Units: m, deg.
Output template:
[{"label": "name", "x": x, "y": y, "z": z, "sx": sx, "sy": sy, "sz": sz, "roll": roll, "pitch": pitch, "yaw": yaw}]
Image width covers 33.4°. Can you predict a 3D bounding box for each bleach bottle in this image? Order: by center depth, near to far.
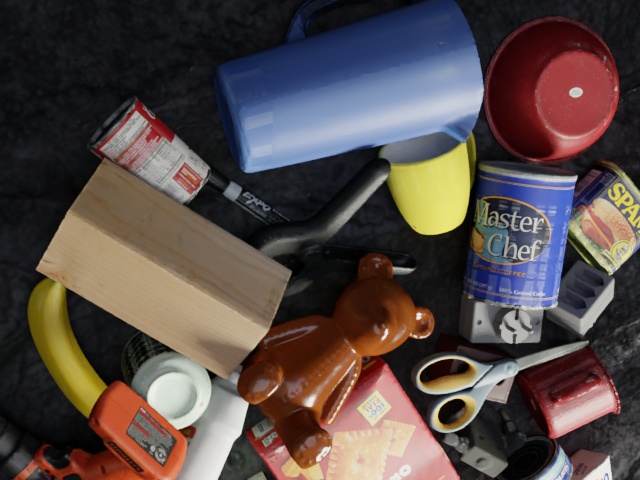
[{"label": "bleach bottle", "x": -0.141, "y": 0.238, "z": 1.087, "sx": 0.068, "sy": 0.103, "sz": 0.251, "roll": 29, "pitch": 84, "yaw": -22}]

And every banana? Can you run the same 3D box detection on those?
[{"label": "banana", "x": -0.240, "y": 0.115, "z": 1.045, "sx": 0.070, "sy": 0.037, "sz": 0.198, "roll": -6, "pitch": 113, "yaw": 31}]

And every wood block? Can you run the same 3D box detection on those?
[{"label": "wood block", "x": -0.143, "y": 0.028, "z": 0.998, "sx": 0.206, "sy": 0.090, "sz": 0.091, "roll": 31, "pitch": 131, "yaw": -9}]

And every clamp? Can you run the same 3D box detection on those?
[{"label": "clamp", "x": -0.007, "y": 0.001, "z": 1.070, "sx": 0.210, "sy": 0.036, "sz": 0.164, "roll": -16, "pitch": 136, "yaw": -5}]

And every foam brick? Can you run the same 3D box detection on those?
[{"label": "foam brick", "x": 0.166, "y": 0.139, "z": 1.165, "sx": 0.078, "sy": 0.051, "sz": 0.053, "roll": 14, "pitch": 97, "yaw": -18}]

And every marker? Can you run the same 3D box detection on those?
[{"label": "marker", "x": -0.069, "y": -0.036, "z": 1.081, "sx": 0.121, "sy": 0.020, "sz": 0.020, "roll": 35, "pitch": 91, "yaw": -19}]

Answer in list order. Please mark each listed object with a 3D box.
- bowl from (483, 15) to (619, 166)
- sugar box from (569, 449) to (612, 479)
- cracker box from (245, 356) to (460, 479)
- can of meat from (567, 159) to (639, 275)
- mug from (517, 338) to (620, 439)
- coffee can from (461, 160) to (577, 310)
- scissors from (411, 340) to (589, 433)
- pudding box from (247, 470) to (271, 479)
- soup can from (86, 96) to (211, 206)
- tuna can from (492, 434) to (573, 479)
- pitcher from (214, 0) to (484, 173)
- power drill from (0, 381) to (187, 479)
[{"label": "bowl", "x": 0.257, "y": -0.155, "z": 1.128, "sx": 0.162, "sy": 0.055, "sz": 0.162, "roll": -3, "pitch": 102, "yaw": -15}, {"label": "sugar box", "x": 0.305, "y": 0.342, "z": 1.230, "sx": 0.093, "sy": 0.048, "sz": 0.176, "roll": -25, "pitch": 113, "yaw": -44}, {"label": "cracker box", "x": 0.047, "y": 0.248, "z": 1.144, "sx": 0.164, "sy": 0.072, "sz": 0.213, "roll": -34, "pitch": 109, "yaw": -6}, {"label": "can of meat", "x": 0.313, "y": -0.023, "z": 1.171, "sx": 0.084, "sy": 0.057, "sz": 0.102, "roll": -44, "pitch": 108, "yaw": 0}, {"label": "mug", "x": 0.272, "y": 0.166, "z": 1.170, "sx": 0.081, "sy": 0.117, "sz": 0.093, "roll": -25, "pitch": 84, "yaw": -4}, {"label": "coffee can", "x": 0.208, "y": -0.007, "z": 1.119, "sx": 0.102, "sy": 0.103, "sz": 0.140, "roll": 3, "pitch": 101, "yaw": -16}, {"label": "scissors", "x": 0.192, "y": 0.155, "z": 1.139, "sx": 0.201, "sy": 0.016, "sz": 0.096, "roll": 0, "pitch": 101, "yaw": -15}, {"label": "pudding box", "x": -0.084, "y": 0.314, "z": 1.140, "sx": 0.113, "sy": 0.039, "sz": 0.090, "roll": -30, "pitch": 107, "yaw": -9}, {"label": "soup can", "x": -0.163, "y": -0.079, "z": 1.021, "sx": 0.102, "sy": 0.068, "sz": 0.068, "roll": 44, "pitch": 88, "yaw": -20}, {"label": "tuna can", "x": 0.236, "y": 0.257, "z": 1.191, "sx": 0.086, "sy": 0.086, "sz": 0.033, "roll": -37, "pitch": 107, "yaw": -6}, {"label": "pitcher", "x": 0.022, "y": -0.156, "z": 1.034, "sx": 0.242, "sy": 0.149, "sz": 0.145, "roll": -16, "pitch": 123, "yaw": -9}, {"label": "power drill", "x": -0.232, "y": 0.200, "z": 1.017, "sx": 0.188, "sy": 0.057, "sz": 0.184, "roll": -30, "pitch": 114, "yaw": 37}]
